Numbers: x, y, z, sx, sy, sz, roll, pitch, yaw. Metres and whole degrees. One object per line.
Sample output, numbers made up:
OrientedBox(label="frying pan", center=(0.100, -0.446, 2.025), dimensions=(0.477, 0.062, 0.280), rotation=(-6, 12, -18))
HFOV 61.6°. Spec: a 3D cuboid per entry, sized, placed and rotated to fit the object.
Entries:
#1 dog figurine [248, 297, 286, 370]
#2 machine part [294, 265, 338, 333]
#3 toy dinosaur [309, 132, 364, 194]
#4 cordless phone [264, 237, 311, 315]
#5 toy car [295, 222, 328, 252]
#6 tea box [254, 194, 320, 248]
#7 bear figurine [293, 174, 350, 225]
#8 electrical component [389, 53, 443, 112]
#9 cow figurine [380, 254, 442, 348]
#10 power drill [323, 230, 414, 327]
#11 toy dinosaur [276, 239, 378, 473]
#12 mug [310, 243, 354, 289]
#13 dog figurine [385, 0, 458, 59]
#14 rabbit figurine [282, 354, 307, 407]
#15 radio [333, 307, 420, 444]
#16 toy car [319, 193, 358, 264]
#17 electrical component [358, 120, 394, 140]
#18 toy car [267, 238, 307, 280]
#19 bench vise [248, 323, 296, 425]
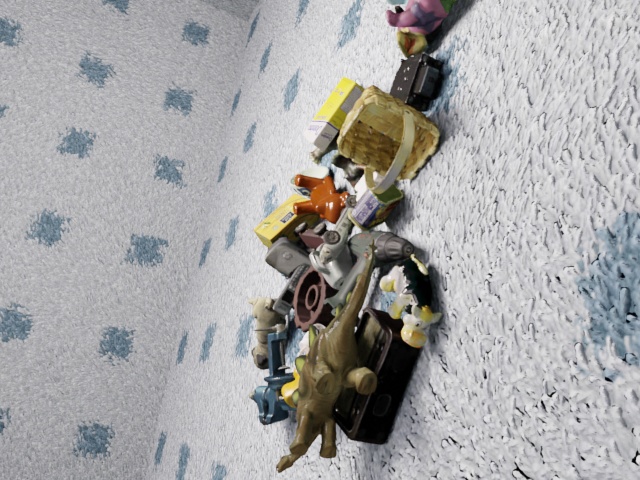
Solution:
OrientedBox(label="dog figurine", center=(-0.146, 0.262, 1.502), dimensions=(0.172, 0.121, 0.190), rotation=(60, -148, -69))
OrientedBox(label="machine part", center=(-0.007, 0.148, 1.356), dimensions=(0.179, 0.056, 0.179), rotation=(-44, 37, 48))
OrientedBox(label="toy dinosaur", center=(0.089, -0.299, 1.367), dimensions=(0.192, 0.131, 0.405), rotation=(-20, 51, 48))
OrientedBox(label="cordless phone", center=(-0.098, 0.098, 1.442), dimensions=(0.184, 0.146, 0.089), rotation=(-60, 23, -8))
OrientedBox(label="toy car", center=(-0.003, -0.004, 1.413), dimensions=(0.053, 0.089, 0.202), rotation=(-41, 16, -14))
OrientedBox(label="tea box", center=(-0.093, -0.048, 1.536), dimensions=(0.169, 0.068, 0.098), rotation=(-43, 38, -18))
OrientedBox(label="bear figurine", center=(0.007, -0.094, 1.399), dimensions=(0.196, 0.132, 0.120), rotation=(-114, 27, -65))
OrientedBox(label="electrical component", center=(0.210, -0.343, 1.178), dimensions=(0.134, 0.058, 0.114), rotation=(-153, 77, -68))
OrientedBox(label="cow figurine", center=(0.172, 0.107, 0.960), dimensions=(0.098, 0.068, 0.167), rotation=(-53, 31, 30))
OrientedBox(label="power drill", center=(0.094, 0.073, 1.117), dimensions=(0.207, 0.086, 0.232), rotation=(-67, 20, 4))
OrientedBox(label="toy dinosaur", center=(0.019, 0.228, 0.996), dimensions=(0.471, 0.105, 0.199), rotation=(-63, 20, 11))
OrientedBox(label="mug", center=(0.032, 0.061, 1.268), dimensions=(0.080, 0.109, 0.107), rotation=(-51, 44, 29))
OrientedBox(label="dog figurine", center=(0.254, -0.497, 1.136), dimensions=(0.219, 0.191, 0.108), rotation=(-11, 56, 27))
OrientedBox(label="rabbit figurine", center=(-0.007, 0.288, 1.196), dimensions=(0.173, 0.122, 0.162), rotation=(-94, 27, -80))
OrientedBox(label="radio", center=(0.100, 0.255, 1.009), dimensions=(0.131, 0.073, 0.229), rotation=(36, 109, 67))
OrientedBox(label="toy car", center=(0.055, -0.029, 1.245), dimensions=(0.202, 0.056, 0.073), rotation=(-59, -7, -30))
OrientedBox(label="electrical component", center=(0.136, -0.266, 1.218), dimensions=(0.074, 0.119, 0.048), rotation=(126, 150, -44))
OrientedBox(label="toy car", center=(-0.106, 0.030, 1.606), dimensions=(0.161, 0.103, 0.109), rotation=(-70, 22, 5))
OrientedBox(label="bench vise", center=(-0.102, 0.332, 1.343), dimensions=(0.224, 0.129, 0.240), rotation=(-20, 75, 54))
